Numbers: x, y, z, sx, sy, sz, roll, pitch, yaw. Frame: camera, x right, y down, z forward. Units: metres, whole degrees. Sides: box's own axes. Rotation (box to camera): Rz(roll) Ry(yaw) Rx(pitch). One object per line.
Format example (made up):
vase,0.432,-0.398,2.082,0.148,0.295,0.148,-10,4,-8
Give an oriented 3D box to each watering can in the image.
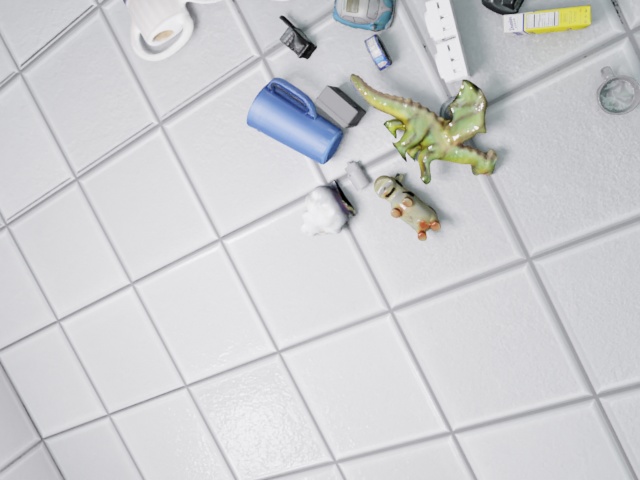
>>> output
watering can,-0.417,-0.654,1.431,0.344,0.105,0.224,-29,92,24

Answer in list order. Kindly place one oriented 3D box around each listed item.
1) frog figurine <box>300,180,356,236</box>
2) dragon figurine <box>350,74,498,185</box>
frog figurine,0.004,-0.071,1.413,0.158,0.125,0.136,-34,110,13
dragon figurine,0.279,-0.291,1.235,0.240,0.125,0.406,-33,109,26
